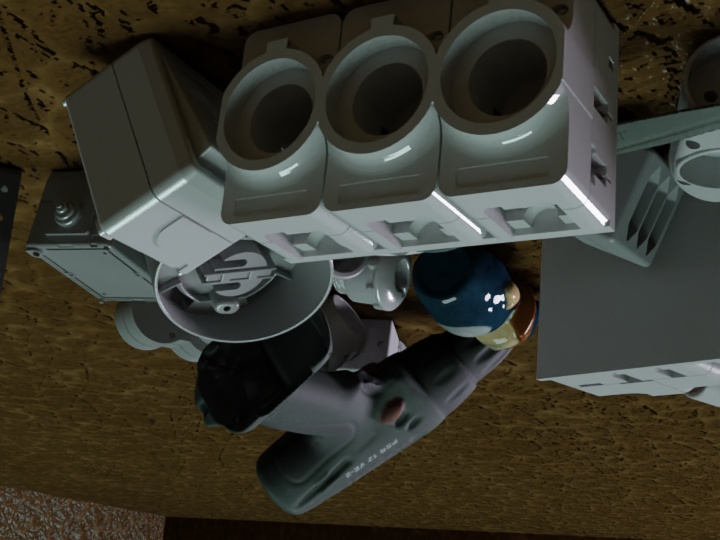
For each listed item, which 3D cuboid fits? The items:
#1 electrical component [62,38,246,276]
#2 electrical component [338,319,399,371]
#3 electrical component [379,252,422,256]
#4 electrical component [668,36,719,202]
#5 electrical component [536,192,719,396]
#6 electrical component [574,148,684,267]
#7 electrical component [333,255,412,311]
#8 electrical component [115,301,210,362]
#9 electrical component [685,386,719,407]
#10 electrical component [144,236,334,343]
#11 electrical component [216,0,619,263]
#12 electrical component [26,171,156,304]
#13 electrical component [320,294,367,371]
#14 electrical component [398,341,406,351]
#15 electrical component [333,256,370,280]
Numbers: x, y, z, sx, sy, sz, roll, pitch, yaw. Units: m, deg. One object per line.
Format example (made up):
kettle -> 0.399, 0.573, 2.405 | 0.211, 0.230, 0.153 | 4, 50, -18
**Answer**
electrical component -> -0.087, -0.058, 0.491 | 0.061, 0.096, 0.062 | -32, 150, 16
electrical component -> -0.016, 0.060, 0.890 | 0.083, 0.047, 0.075 | 2, 151, 12
electrical component -> 0.009, -0.040, 0.575 | 0.077, 0.043, 0.079 | -4, 159, 26
electrical component -> 0.174, -0.062, 0.455 | 0.079, 0.044, 0.077 | 2, 162, 12
electrical component -> 0.186, 0.003, 0.552 | 0.060, 0.105, 0.186 | 20, 157, -39
electrical component -> 0.109, -0.041, 0.530 | 0.077, 0.047, 0.066 | 25, -177, 31
electrical component -> 0.000, 0.000, 0.705 | 0.062, 0.048, 0.048 | 8, 165, 27
electrical component -> -0.117, 0.042, 0.854 | 0.138, 0.052, 0.074 | 16, 159, -30
electrical component -> 0.288, 0.082, 0.856 | 0.047, 0.055, 0.055 | 14, 161, -13
electrical component -> -0.073, -0.006, 0.621 | 0.099, 0.064, 0.099 | -19, 140, -16
electrical component -> 0.021, -0.059, 0.434 | 0.150, 0.089, 0.062 | -5, 159, 30
electrical component -> -0.151, -0.025, 0.652 | 0.062, 0.061, 0.096 | 0, 155, 24
electrical component -> -0.049, 0.046, 0.832 | 0.077, 0.043, 0.079 | -37, 113, 13
electrical component -> -0.036, 0.095, 0.981 | 0.150, 0.061, 0.089 | 1, 162, 15
electrical component -> -0.029, -0.013, 0.677 | 0.044, 0.044, 0.065 | 18, 164, -34
